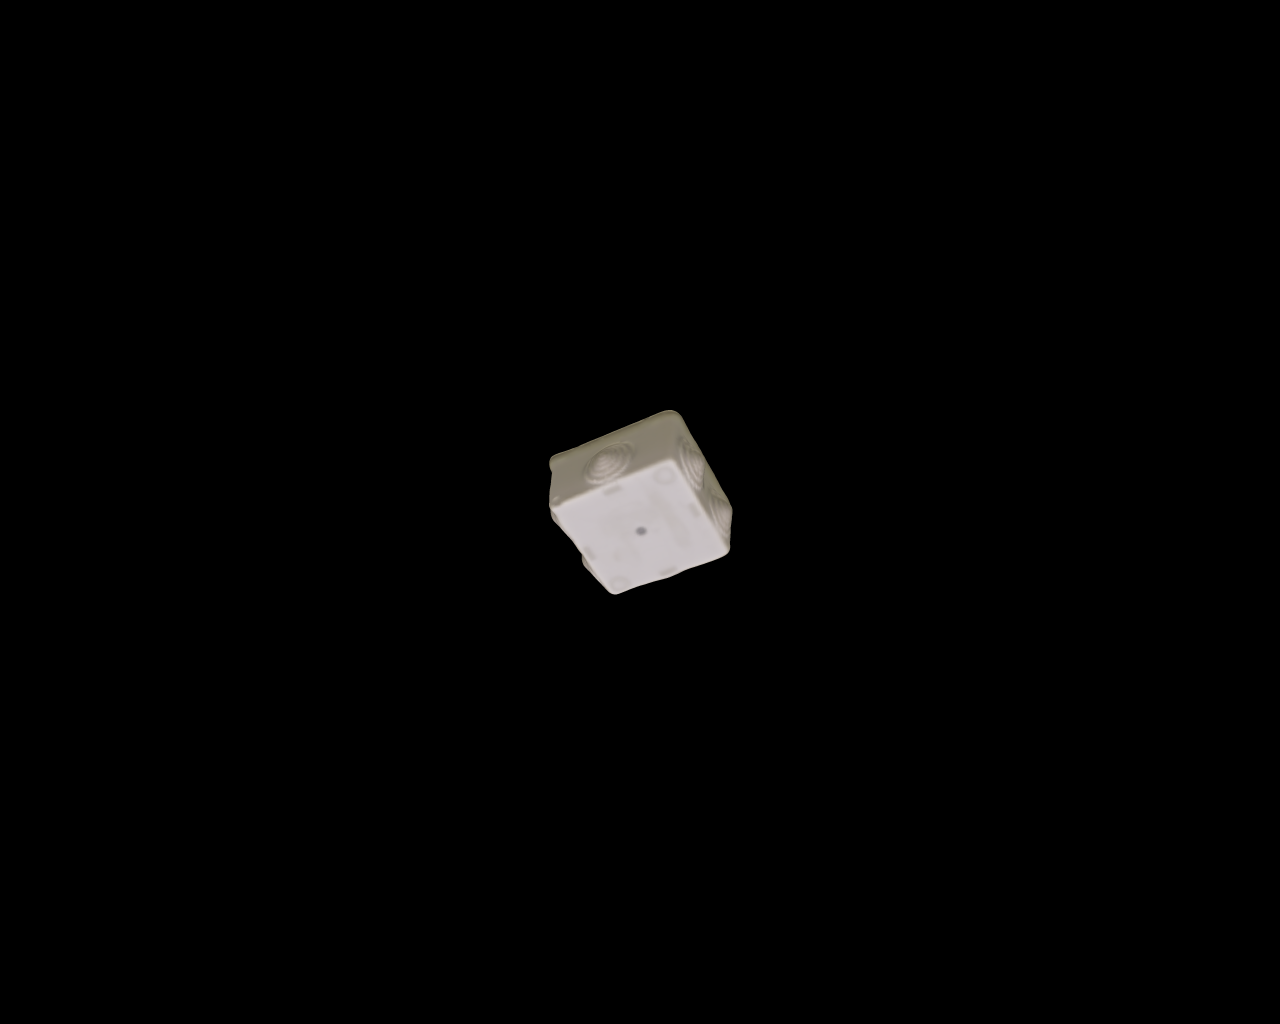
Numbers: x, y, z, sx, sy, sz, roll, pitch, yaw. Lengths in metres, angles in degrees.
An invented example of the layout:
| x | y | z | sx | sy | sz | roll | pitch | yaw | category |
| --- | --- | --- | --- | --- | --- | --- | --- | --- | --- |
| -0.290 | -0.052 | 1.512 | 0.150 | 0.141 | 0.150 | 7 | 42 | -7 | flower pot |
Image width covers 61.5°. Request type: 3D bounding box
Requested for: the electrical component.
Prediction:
| x | y | z | sx | sy | sz | roll | pitch | yaw | category |
| --- | --- | --- | --- | --- | --- | --- | --- | --- | --- |
| 0.001 | -0.003 | 0.650 | 0.099 | 0.099 | 0.048 | -21 | 36 | 16 | electrical component |
